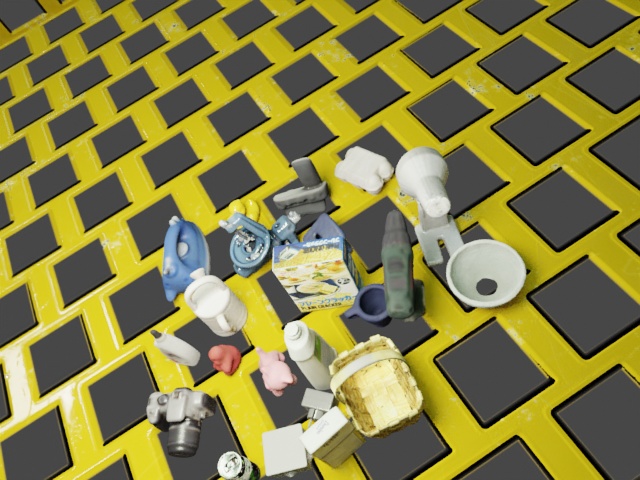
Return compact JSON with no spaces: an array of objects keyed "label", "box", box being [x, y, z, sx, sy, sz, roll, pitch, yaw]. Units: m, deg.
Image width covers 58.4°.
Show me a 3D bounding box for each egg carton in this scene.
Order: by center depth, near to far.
[{"label":"egg carton","box":[0.118,-0.185,1.528,0.149,0.069,0.107,27,70,31]}]

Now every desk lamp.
[{"label":"desk lamp","box":[0.261,-0.081,1.323,0.118,0.214,0.203,-19,54,6]}]

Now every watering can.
[{"label":"watering can","box":[-0.259,0.142,1.361,0.172,0.194,0.101,29,71,31]}]

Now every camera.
[{"label":"camera","box":[-0.316,0.405,1.267,0.143,0.101,0.137,-8,56,13]}]

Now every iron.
[{"label":"iron","box":[-0.369,0.023,1.508,0.118,0.142,0.258,-14,55,9]}]

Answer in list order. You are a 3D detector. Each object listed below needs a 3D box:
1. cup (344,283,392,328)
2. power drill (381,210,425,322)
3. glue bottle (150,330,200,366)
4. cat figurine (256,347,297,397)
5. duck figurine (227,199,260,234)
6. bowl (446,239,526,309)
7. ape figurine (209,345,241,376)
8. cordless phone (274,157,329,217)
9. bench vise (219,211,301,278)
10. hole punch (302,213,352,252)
[{"label":"cup","box":[0.118,0.163,1.286,0.117,0.095,0.091,-23,54,3]},{"label":"power drill","box":[0.179,0.080,1.249,0.075,0.209,0.229,-7,56,14]},{"label":"glue bottle","box":[-0.349,0.247,1.336,0.078,0.173,0.037,2,59,20]},{"label":"cat figurine","box":[-0.103,0.287,1.263,0.067,0.118,0.127,-36,54,-7]},{"label":"duck figurine","box":[-0.214,-0.077,1.556,0.077,0.086,0.105,20,66,28]},{"label":"bowl","box":[0.366,0.086,1.266,0.167,0.075,0.167,-8,56,13]},{"label":"ape figurine","box":[-0.228,0.272,1.330,0.076,0.092,0.077,-28,54,-1]},{"label":"cordless phone","box":[-0.061,-0.147,1.490,0.147,0.185,0.094,-17,54,7]},{"label":"bench vise","box":[-0.156,-0.023,1.419,0.121,0.220,0.208,31,72,32]},{"label":"hole punch","box":[0.013,0.005,1.425,0.101,0.091,0.108,-35,54,-6]}]
